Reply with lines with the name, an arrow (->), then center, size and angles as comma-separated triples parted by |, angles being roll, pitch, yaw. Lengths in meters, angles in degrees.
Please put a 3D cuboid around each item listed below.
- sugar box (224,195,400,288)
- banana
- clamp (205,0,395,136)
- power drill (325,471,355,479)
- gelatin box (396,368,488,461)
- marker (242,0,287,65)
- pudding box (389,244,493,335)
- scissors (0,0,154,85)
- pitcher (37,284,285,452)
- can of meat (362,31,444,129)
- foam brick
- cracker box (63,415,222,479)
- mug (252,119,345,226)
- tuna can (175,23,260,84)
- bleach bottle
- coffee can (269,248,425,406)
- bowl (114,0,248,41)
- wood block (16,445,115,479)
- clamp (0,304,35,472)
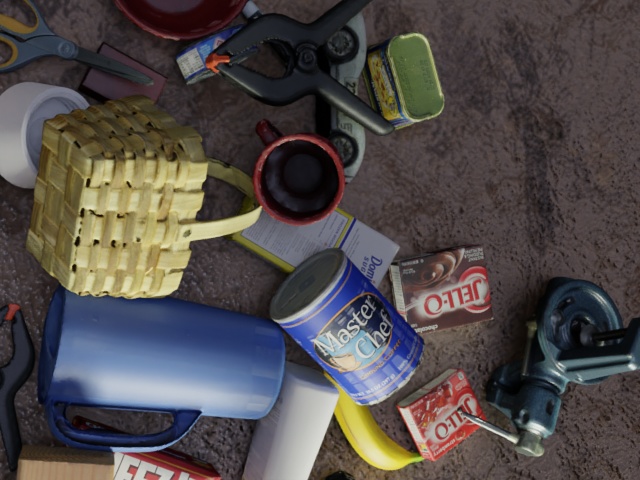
sugar box -> -0.008, 0.002, 1.188 | 0.176, 0.048, 0.093 | 33, 82, -19
banana -> 0.047, 0.192, 1.216 | 0.069, 0.037, 0.198 | -43, 107, -42
clamp -> -0.013, -0.177, 1.105 | 0.209, 0.036, 0.164 | -12, 94, -22
power drill -> -0.008, 0.338, 1.123 | 0.057, 0.188, 0.184 | 29, 85, -1
gelatin box -> 0.143, 0.201, 1.238 | 0.089, 0.030, 0.073 | -29, 99, -25
marker -> -0.062, -0.235, 1.179 | 0.020, 0.020, 0.121 | -45, 103, -11
pudding box -> 0.140, 0.057, 1.237 | 0.113, 0.039, 0.090 | -10, 94, -17
scissors -> -0.273, -0.181, 1.083 | 0.202, 0.016, 0.096 | 37, 93, 8
pitcher -> -0.164, 0.128, 1.100 | 0.242, 0.145, 0.149 | 11, 108, -20
can of meat -> 0.092, -0.178, 1.193 | 0.057, 0.084, 0.102 | -18, 96, -16
foam brick -> -0.207, -0.164, 1.119 | 0.078, 0.053, 0.051 | 28, 83, -16
cracker box -> -0.219, 0.315, 1.116 | 0.164, 0.072, 0.213 | 23, 84, -16
mug -> -0.026, -0.076, 1.101 | 0.093, 0.081, 0.117 | -41, 95, 11
tuna can -> -0.109, -0.198, 1.131 | 0.086, 0.086, 0.034 | -26, 96, -15
bleach bottle -> -0.054, 0.264, 1.162 | 0.068, 0.103, 0.251 | 18, 93, -18
coffee can -> 0.029, 0.092, 1.132 | 0.102, 0.103, 0.140 | -47, 110, -11
bowl -> -0.153, -0.288, 1.131 | 0.162, 0.055, 0.162 | 0, 91, -17
wood block -> -0.252, 0.309, 1.024 | 0.090, 0.090, 0.206 | 6, 87, -12
clamp -> -0.351, 0.145, 1.090 | 0.120, 0.039, 0.171 | 12, 82, -22
